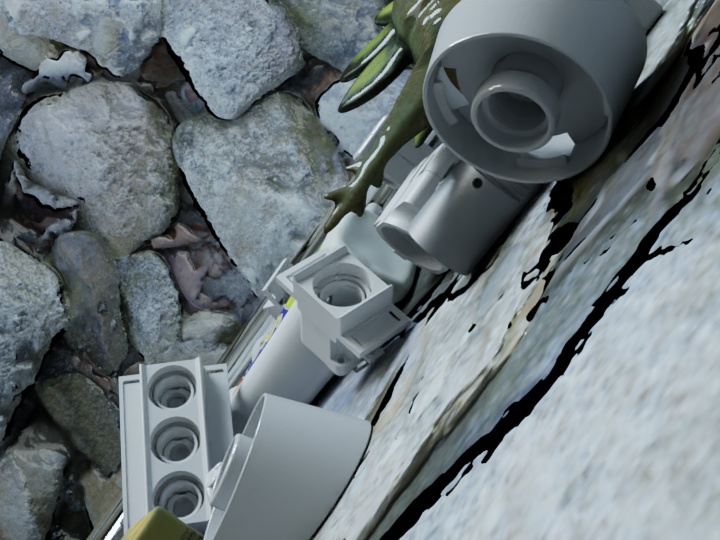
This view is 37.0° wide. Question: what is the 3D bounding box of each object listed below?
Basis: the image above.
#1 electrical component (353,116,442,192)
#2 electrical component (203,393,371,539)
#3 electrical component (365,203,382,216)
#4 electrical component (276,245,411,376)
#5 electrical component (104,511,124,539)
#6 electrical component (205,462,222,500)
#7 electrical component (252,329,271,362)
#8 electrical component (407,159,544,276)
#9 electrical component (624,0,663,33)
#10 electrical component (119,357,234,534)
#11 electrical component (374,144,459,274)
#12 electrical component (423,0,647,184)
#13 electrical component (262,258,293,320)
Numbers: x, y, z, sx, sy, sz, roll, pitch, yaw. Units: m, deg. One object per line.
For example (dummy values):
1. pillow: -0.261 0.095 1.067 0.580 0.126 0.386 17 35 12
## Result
1. electrical component: 0.051 -0.093 0.828 0.075 0.083 0.047 -54 5 -1
2. electrical component: -0.042 0.115 0.567 0.099 0.064 0.099 -158 90 -83
3. electrical component: 0.000 0.000 0.858 0.089 0.050 0.055 -52 6 19
4. electrical component: -0.011 0.028 0.670 0.042 0.081 0.063 -30 -35 -28
5. electrical component: -0.162 0.210 0.861 0.081 0.064 0.042 -48 8 49
6. electrical component: -0.057 0.122 0.637 0.062 0.048 0.048 -45 8 17
7. electrical component: -0.055 0.068 0.896 0.047 0.055 0.055 -43 12 46
8. electrical component: 0.067 -0.041 0.582 0.081 0.043 0.043 -52 6 15
9. electrical component: 0.124 -0.124 0.591 0.083 0.047 0.075 -53 6 9
10. electrical component: -0.128 0.133 0.769 0.063 0.079 0.121 92 170 -58
11. electrical component: 0.047 -0.035 0.674 0.055 0.050 0.089 -55 5 -13
12. electrical component: 0.081 -0.091 0.511 0.099 0.099 0.064 -47 15 52
13. electrical component: -0.042 0.030 0.938 0.064 0.081 0.042 -15 33 44
